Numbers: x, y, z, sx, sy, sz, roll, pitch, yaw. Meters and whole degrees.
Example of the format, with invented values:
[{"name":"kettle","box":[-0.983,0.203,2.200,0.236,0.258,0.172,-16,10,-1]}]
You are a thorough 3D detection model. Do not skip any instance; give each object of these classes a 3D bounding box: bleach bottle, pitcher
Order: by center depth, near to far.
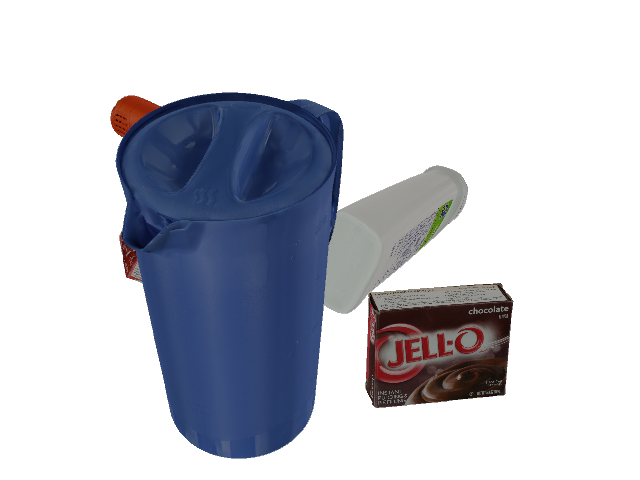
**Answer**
[{"name":"pitcher","box":[-0.050,0.027,0.723,0.149,0.243,0.145,-5,42,-7]},{"name":"bleach bottle","box":[0.082,-0.015,1.074,0.068,0.103,0.250,38,32,16]}]

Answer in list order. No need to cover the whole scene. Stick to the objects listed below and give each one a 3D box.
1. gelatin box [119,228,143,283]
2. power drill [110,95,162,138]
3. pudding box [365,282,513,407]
[{"name":"gelatin box","box":[-0.140,-0.013,0.895,0.030,0.073,0.089,22,17,-22]},{"name":"power drill","box":[-0.144,-0.043,1.110,0.185,0.188,0.057,28,37,34]},{"name":"pudding box","box":[0.094,0.083,0.858,0.113,0.090,0.039,-5,28,-10]}]
